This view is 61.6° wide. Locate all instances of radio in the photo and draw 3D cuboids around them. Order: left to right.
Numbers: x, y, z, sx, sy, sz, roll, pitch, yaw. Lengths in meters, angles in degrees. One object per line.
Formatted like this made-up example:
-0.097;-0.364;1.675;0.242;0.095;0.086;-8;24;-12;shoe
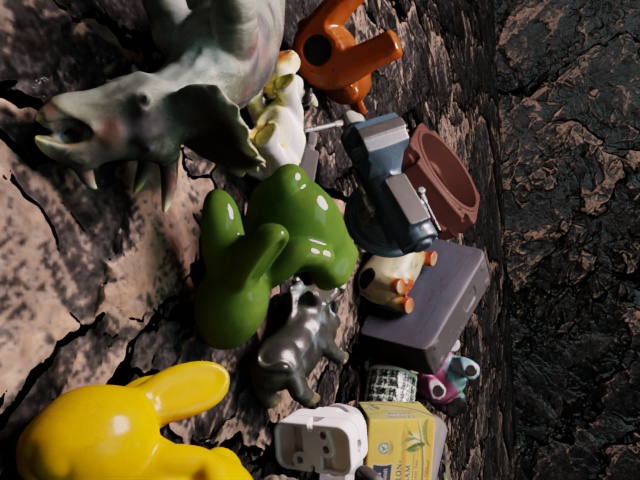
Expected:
0.179;0.103;0.888;0.229;0.131;0.073;-52;134;-28;radio

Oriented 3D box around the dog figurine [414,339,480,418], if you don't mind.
0.220;0.253;1.049;0.192;0.108;0.219;53;-9;21;dog figurine

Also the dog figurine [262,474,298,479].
-0.031;0.352;0.543;0.172;0.121;0.191;109;-20;-48;dog figurine

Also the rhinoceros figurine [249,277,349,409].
-0.022;0.106;0.620;0.112;0.073;0.190;64;34;-18;rhinoceros figurine

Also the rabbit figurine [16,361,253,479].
-0.116;0.157;0.369;0.173;0.122;0.162;49;38;-24;rabbit figurine

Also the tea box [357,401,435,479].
0.101;0.319;0.755;0.068;0.098;0.169;-152;-116;-78;tea box

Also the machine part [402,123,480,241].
0.217;-0.114;1.031;0.201;0.087;0.201;50;32;-10;machine part

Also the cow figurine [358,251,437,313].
0.122;0.020;0.892;0.195;0.127;0.085;-59;139;-29;cow figurine

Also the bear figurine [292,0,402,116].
0.043;-0.238;0.709;0.120;0.132;0.196;60;21;6;bear figurine

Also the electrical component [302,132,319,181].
-0.022;-0.083;0.661;0.063;0.021;0.094;148;-48;-70;electrical component

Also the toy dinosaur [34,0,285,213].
-0.087;-0.190;0.487;0.405;0.131;0.191;-75;166;-49;toy dinosaur

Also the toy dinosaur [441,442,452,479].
0.199;0.555;0.964;0.471;0.105;0.198;-33;112;-66;toy dinosaur

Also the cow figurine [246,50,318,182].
-0.042;-0.135;0.609;0.098;0.068;0.167;55;39;-46;cow figurine

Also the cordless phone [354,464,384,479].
0.033;0.332;0.602;0.089;0.147;0.184;-4;94;-27;cordless phone

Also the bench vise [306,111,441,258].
0.073;-0.058;0.759;0.224;0.129;0.240;52;-20;16;bench vise

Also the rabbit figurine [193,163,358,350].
-0.051;0.023;0.501;0.170;0.121;0.159;-55;159;-25;rabbit figurine

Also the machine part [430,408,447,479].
0.178;0.396;0.970;0.243;0.079;0.079;-50;130;-54;machine part
